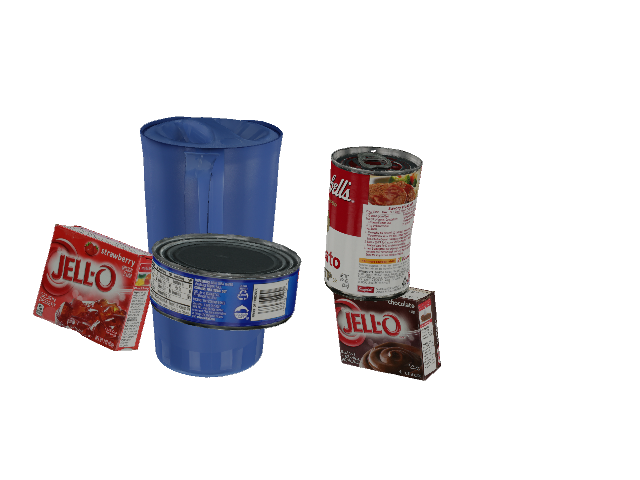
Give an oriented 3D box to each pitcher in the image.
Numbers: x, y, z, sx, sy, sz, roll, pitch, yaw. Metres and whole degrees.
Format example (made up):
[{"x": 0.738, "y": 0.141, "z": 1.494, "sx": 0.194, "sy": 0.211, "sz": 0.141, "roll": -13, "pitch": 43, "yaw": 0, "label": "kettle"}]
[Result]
[{"x": -0.108, "y": 0.008, "z": 1.027, "sx": 0.148, "sy": 0.243, "sz": 0.145, "roll": -16, "pitch": 26, "yaw": -43, "label": "pitcher"}]

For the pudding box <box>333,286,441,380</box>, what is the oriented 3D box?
[{"x": 0.070, "y": 0.092, "z": 1.126, "sx": 0.114, "sy": 0.090, "sz": 0.039, "roll": 6, "pitch": 22, "yaw": 37, "label": "pudding box"}]

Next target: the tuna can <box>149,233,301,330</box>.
[{"x": -0.055, "y": 0.023, "z": 0.615, "sx": 0.086, "sy": 0.034, "sz": 0.086, "roll": 6, "pitch": 14, "yaw": -2, "label": "tuna can"}]

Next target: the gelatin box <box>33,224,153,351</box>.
[{"x": -0.168, "y": 0.034, "z": 0.798, "sx": 0.089, "sy": 0.073, "sz": 0.030, "roll": 19, "pitch": 7, "yaw": 29, "label": "gelatin box"}]

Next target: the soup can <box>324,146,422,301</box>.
[{"x": 0.039, "y": -0.013, "z": 0.805, "sx": 0.068, "sy": 0.102, "sz": 0.068, "roll": 3, "pitch": 20, "yaw": -1, "label": "soup can"}]
